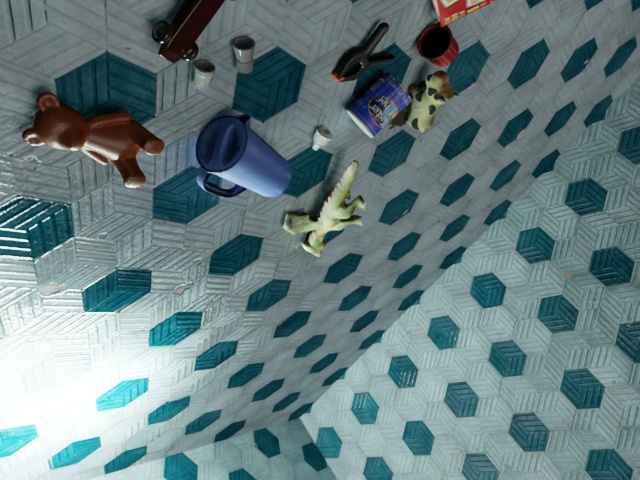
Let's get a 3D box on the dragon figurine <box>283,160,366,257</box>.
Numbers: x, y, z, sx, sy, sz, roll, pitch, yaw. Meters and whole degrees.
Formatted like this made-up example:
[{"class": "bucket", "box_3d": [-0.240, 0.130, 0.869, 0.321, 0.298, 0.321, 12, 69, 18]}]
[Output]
[{"class": "dragon figurine", "box_3d": [0.005, -0.079, 1.570, 0.244, 0.124, 0.401, -23, -33, -12]}]
